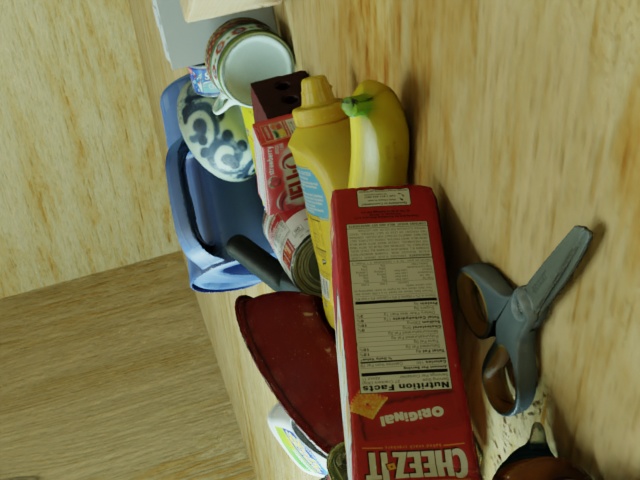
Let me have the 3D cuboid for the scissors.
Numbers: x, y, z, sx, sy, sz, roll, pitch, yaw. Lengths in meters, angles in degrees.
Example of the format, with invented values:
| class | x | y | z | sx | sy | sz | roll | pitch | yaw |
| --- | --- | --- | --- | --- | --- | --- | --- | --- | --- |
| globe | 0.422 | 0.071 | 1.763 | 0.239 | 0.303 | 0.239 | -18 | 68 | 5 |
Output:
| class | x | y | z | sx | sy | sz | roll | pitch | yaw |
| --- | --- | --- | --- | --- | --- | --- | --- | --- | --- |
| scissors | 0.099 | 0.022 | 0.549 | 0.202 | 0.016 | 0.096 | 89 | 162 | -53 |

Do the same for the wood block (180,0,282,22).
| class | x | y | z | sx | sy | sz | roll | pitch | yaw |
| --- | --- | --- | --- | --- | --- | --- | --- | --- | --- |
| wood block | -0.067 | -0.244 | 0.839 | 0.206 | 0.090 | 0.090 | 178 | 78 | -80 |

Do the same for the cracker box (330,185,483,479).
| class | x | y | z | sx | sy | sz | roll | pitch | yaw |
| --- | --- | --- | --- | --- | --- | --- | --- | --- | --- |
| cracker box | 0.049 | 0.098 | 0.640 | 0.164 | 0.072 | 0.213 | 86 | 180 | -49 |

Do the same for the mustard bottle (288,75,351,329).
| class | x | y | z | sx | sy | sz | roll | pitch | yaw |
| --- | --- | --- | --- | --- | --- | --- | --- | --- | --- |
| mustard bottle | 0.015 | -0.028 | 0.800 | 0.096 | 0.058 | 0.191 | -135 | 30 | -74 |

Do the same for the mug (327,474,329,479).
| class | x | y | z | sx | sy | sz | roll | pitch | yaw |
| --- | --- | --- | --- | --- | --- | --- | --- | --- | --- |
| mug | 0.056 | 0.208 | 0.861 | 0.117 | 0.081 | 0.093 | 93 | 159 | -60 |

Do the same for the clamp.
| class | x | y | z | sx | sy | sz | roll | pitch | yaw |
| --- | --- | --- | --- | --- | --- | --- | --- | --- | --- |
| clamp | -0.017 | 0.053 | 1.021 | 0.164 | 0.036 | 0.210 | 45 | 168 | -7 |

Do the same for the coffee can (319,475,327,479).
| class | x | y | z | sx | sy | sz | roll | pitch | yaw |
| --- | --- | --- | --- | --- | --- | --- | --- | --- | --- |
| coffee can | 0.046 | 0.292 | 0.977 | 0.103 | 0.102 | 0.140 | -133 | 29 | -69 |

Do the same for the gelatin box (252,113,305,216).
| class | x | y | z | sx | sy | sz | roll | pitch | yaw |
| --- | --- | --- | --- | --- | --- | --- | --- | --- | --- |
| gelatin box | -0.014 | -0.064 | 0.864 | 0.089 | 0.073 | 0.030 | 88 | 162 | -52 |

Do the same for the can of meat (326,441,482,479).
| class | x | y | z | sx | sy | sz | roll | pitch | yaw |
| --- | --- | --- | --- | --- | --- | --- | --- | --- | --- |
| can of meat | 0.060 | 0.176 | 0.744 | 0.057 | 0.102 | 0.084 | -115 | 12 | -45 |

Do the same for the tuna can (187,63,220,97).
| class | x | y | z | sx | sy | sz | roll | pitch | yaw |
| --- | --- | --- | --- | --- | --- | --- | --- | --- | --- |
| tuna can | -0.089 | -0.174 | 1.069 | 0.086 | 0.086 | 0.034 | -125 | 20 | -63 |

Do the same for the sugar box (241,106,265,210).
| class | x | y | z | sx | sy | sz | roll | pitch | yaw |
| --- | --- | --- | --- | --- | --- | --- | --- | --- | --- |
| sugar box | -0.038 | -0.064 | 1.069 | 0.093 | 0.048 | 0.176 | -126 | 25 | -62 |

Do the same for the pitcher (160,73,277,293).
| class | x | y | z | sx | sy | sz | roll | pitch | yaw |
| --- | --- | --- | --- | --- | --- | --- | --- | --- | --- |
| pitcher | -0.113 | -0.070 | 1.215 | 0.149 | 0.144 | 0.243 | 122 | 135 | -69 |

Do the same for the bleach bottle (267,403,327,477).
| class | x | y | z | sx | sy | sz | roll | pitch | yaw |
| --- | --- | --- | --- | --- | --- | --- | --- | --- | --- |
| bleach bottle | 0.004 | 0.215 | 1.173 | 0.102 | 0.068 | 0.251 | 54 | 167 | 2 |

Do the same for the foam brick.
| class | x | y | z | sx | sy | sz | roll | pitch | yaw |
| --- | --- | --- | --- | --- | --- | --- | --- | --- | --- |
| foam brick | -0.023 | -0.101 | 0.920 | 0.078 | 0.053 | 0.051 | -117 | 16 | -45 |

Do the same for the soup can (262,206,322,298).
| class | x | y | z | sx | sy | sz | roll | pitch | yaw |
| --- | --- | --- | --- | --- | --- | --- | --- | --- | --- |
| soup can | -0.006 | 0.001 | 0.932 | 0.102 | 0.068 | 0.068 | -125 | 22 | -61 |

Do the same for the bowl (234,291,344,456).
| class | x | y | z | sx | sy | sz | roll | pitch | yaw |
| --- | --- | --- | --- | --- | --- | --- | --- | --- | --- |
| bowl | 0.000 | 0.097 | 0.862 | 0.162 | 0.055 | 0.162 | 53 | -171 | -13 |

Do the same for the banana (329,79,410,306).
| class | x | y | z | sx | sy | sz | roll | pitch | yaw |
| --- | --- | --- | --- | --- | --- | --- | --- | --- | --- |
| banana | 0.029 | -0.036 | 0.699 | 0.037 | 0.069 | 0.198 | 34 | 146 | 27 |
